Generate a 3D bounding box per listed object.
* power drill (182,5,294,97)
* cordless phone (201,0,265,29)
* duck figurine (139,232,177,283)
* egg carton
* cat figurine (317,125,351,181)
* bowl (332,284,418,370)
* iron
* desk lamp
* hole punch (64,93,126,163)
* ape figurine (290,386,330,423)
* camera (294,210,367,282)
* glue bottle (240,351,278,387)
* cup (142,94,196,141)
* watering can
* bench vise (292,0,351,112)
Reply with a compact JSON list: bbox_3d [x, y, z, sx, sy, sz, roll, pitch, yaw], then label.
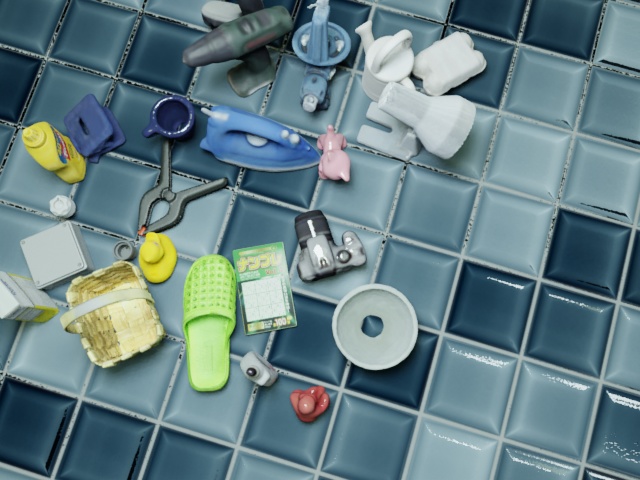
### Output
[{"bbox_3d":[-0.157,-0.377,1.165,0.229,0.208,0.075,-33,82,-5],"label":"power drill"},{"bbox_3d":[-0.179,-0.490,1.195,0.147,0.185,0.094,11,81,2],"label":"cordless phone"},{"bbox_3d":[-0.337,0.033,1.161,0.077,0.086,0.104,0,81,0],"label":"duck figurine"},{"bbox_3d":[0.274,-0.378,1.235,0.150,0.069,0.107,-32,82,-5],"label":"egg carton"},{"bbox_3d":[0.028,-0.173,1.177,0.067,0.118,0.128,-6,81,0],"label":"cat figurine"},{"bbox_3d":[0.108,0.173,1.143,0.167,0.075,0.167,0,81,0],"label":"bowl"},{"bbox_3d":[-0.119,-0.214,1.172,0.258,0.141,0.119,14,81,2],"label":"iron"},{"bbox_3d":[0.185,-0.232,1.138,0.203,0.213,0.118,20,81,4],"label":"desk lamp"},{"bbox_3d":[-0.480,-0.234,1.202,0.101,0.091,0.108,-31,82,-5],"label":"hole punch"},{"bbox_3d":[-0.022,0.318,1.111,0.077,0.092,0.076,24,82,4],"label":"ape figurine"},{"bbox_3d":[0.011,0.004,1.157,0.143,0.101,0.137,-17,81,-3],"label":"camera"},{"bbox_3d":[-0.120,0.247,1.082,0.078,0.173,0.037,38,83,6],"label":"glue bottle"},{"bbox_3d":[-0.309,-0.238,1.200,0.118,0.095,0.091,-34,82,-5],"label":"cup"},{"bbox_3d":[0.135,-0.368,1.170,0.173,0.194,0.101,31,82,5],"label":"watering can"},{"bbox_3d":[0.008,-0.373,1.158,0.121,0.220,0.207,-8,81,-1],"label":"bench vise"}]
